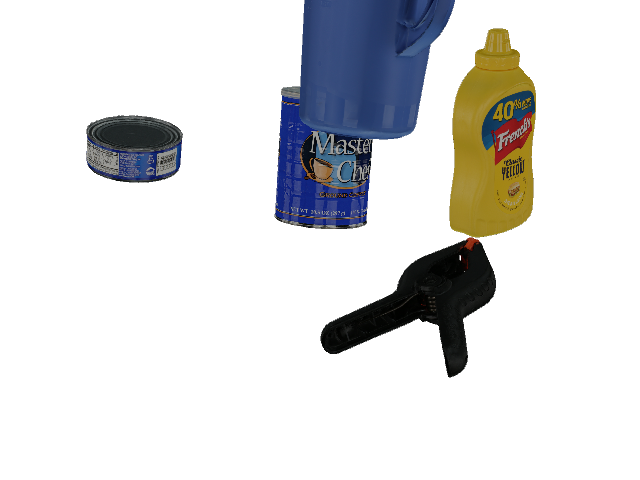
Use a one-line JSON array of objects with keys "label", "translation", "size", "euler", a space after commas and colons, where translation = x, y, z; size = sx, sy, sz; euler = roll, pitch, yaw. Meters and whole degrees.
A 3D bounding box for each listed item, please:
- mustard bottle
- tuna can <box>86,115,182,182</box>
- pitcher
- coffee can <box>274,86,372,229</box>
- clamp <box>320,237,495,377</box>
[{"label": "mustard bottle", "translation": [0.166, -0.105, 1.016], "size": [0.096, 0.192, 0.058], "euler": [-20, 28, -36]}, {"label": "tuna can", "translation": [-0.168, -0.083, 0.965], "size": [0.086, 0.034, 0.086], "euler": [5, 25, -3]}, {"label": "pitcher", "translation": [0.051, -0.214, 0.937], "size": [0.145, 0.243, 0.149], "euler": [8, 15, 7]}, {"label": "coffee can", "translation": [0.005, -0.091, 1.152], "size": [0.103, 0.140, 0.103], "euler": [4, 12, -1]}, {"label": "clamp", "translation": [0.095, 0.051, 0.838], "size": [0.120, 0.039, 0.171], "euler": [19, 42, 37]}]
